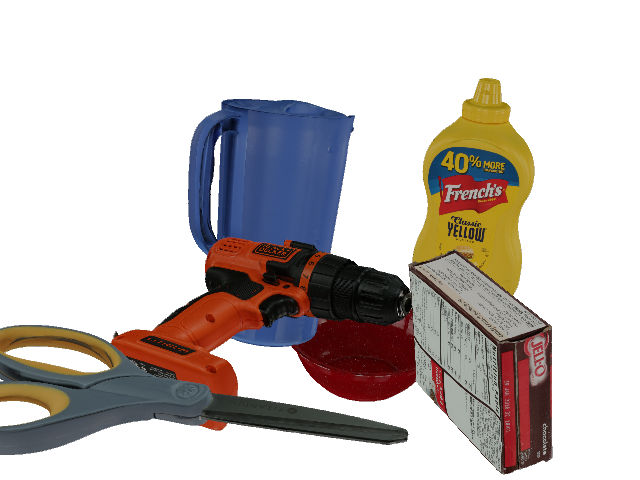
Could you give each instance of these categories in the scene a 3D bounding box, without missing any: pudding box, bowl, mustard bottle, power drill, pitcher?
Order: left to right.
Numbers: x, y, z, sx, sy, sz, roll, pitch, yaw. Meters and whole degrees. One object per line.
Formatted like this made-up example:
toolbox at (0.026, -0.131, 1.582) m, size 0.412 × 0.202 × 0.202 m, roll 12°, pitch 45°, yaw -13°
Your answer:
power drill at (-0.047, 0.064, 0.795) m, size 0.185 × 0.057 × 0.187 m, roll 9°, pitch 31°, yaw 33°
pitcher at (-0.053, -0.020, 1.077) m, size 0.149 × 0.243 × 0.145 m, roll 7°, pitch 12°, yaw 3°
bowl at (0.045, 0.120, 1.109) m, size 0.162 × 0.055 × 0.162 m, roll 2°, pitch 25°, yaw -1°
mustard bottle at (0.137, -0.047, 0.939) m, size 0.096 × 0.192 × 0.058 m, roll 11°, pitch 21°, yaw 18°
pudding box at (0.093, 0.069, 0.631) m, size 0.039 × 0.090 × 0.114 m, roll -15°, pitch 27°, yaw -19°

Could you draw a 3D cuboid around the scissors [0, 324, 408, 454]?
scissors at (-0.073, 0.077, 0.454) m, size 0.202 × 0.016 × 0.096 m, roll 14°, pitch 29°, yaw 24°
